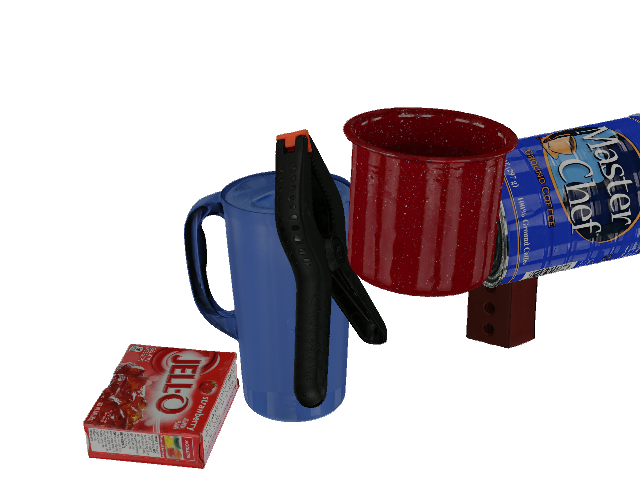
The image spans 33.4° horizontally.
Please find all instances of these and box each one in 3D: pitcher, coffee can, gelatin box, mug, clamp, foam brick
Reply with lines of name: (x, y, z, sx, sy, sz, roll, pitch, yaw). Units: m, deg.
pitcher: (-0.040, 0.057, 1.087, 0.144, 0.243, 0.149, -19, 28, -39)
coffee can: (0.178, -0.030, 0.776, 0.140, 0.103, 0.103, -12, 2, -10)
gelatin box: (-0.096, 0.100, 0.663, 0.073, 0.030, 0.089, 4, 29, 10)
mug: (0.060, -0.026, 0.594, 0.093, 0.081, 0.117, 9, 24, 15)
clamp: (0.004, 0.015, 0.868, 0.036, 0.210, 0.164, -9, 3, 23)
foam brick: (0.183, 0.063, 1.073, 0.053, 0.078, 0.051, 12, 18, 40)
